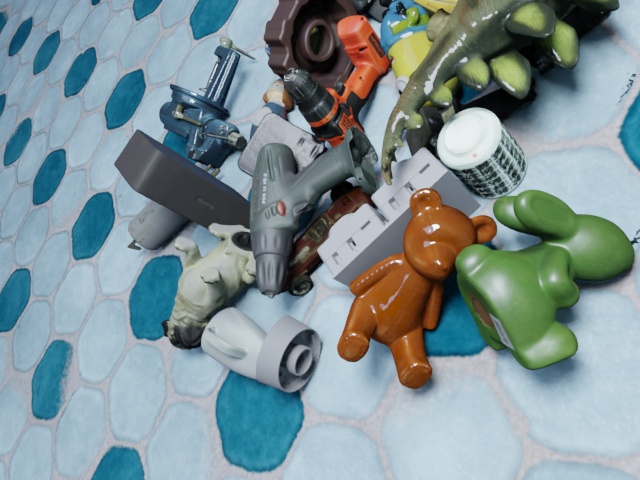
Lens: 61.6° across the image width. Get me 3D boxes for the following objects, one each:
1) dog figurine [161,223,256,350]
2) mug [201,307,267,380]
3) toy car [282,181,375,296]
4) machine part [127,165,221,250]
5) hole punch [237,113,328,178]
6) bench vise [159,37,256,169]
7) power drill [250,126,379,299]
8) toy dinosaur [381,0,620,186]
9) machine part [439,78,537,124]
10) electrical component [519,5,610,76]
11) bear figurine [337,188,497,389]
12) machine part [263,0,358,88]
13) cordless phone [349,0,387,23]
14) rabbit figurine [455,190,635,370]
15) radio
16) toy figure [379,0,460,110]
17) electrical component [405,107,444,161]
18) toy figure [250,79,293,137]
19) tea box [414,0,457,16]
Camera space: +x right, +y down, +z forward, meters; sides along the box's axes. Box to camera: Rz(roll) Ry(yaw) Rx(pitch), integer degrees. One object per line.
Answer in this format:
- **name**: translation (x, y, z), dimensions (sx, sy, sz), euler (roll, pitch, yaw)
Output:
- **dog figurine**: translation (-0.164, 0.081, 0.870), dimensions (0.121, 0.172, 0.190), euler (53, 139, 36)
- **mug**: translation (-0.114, 0.154, 0.782), dimensions (0.107, 0.109, 0.081), euler (27, 82, 28)
- **toy car**: translation (-0.002, -0.002, 0.796), dimensions (0.202, 0.053, 0.089), euler (-43, 54, 14)
- **machine part**: translation (-0.282, -0.059, 1.020), dimensions (0.243, 0.079, 0.079), euler (-39, 51, 17)
- **hole punch**: translation (-0.055, -0.130, 0.883), dimensions (0.116, 0.092, 0.142), euler (34, 90, 11)
- **bench vise**: translation (-0.207, -0.268, 1.028), dimensions (0.224, 0.128, 0.240), euler (27, 95, 43)
- **power drill**: translation (-0.010, -0.052, 0.747), dimensions (0.207, 0.086, 0.232), euler (-27, 57, 32)
- **toy dinosaur**: translation (0.207, -0.262, 0.620), dimensions (0.471, 0.105, 0.199), euler (-46, 51, 3)
- **machine part**: translation (0.217, -0.172, 0.709), dimensions (0.139, 0.039, 0.084), euler (-29, 49, 27)
- **electrical component**: translation (0.283, -0.294, 0.698), dimensions (0.115, 0.058, 0.134), euler (-43, 50, 13)
- **bear figurine**: translation (0.113, 0.051, 0.613), dimensions (0.195, 0.120, 0.132), euler (-57, 12, 31)
- **machine part**: translation (-0.009, -0.320, 0.865), dimensions (0.056, 0.179, 0.179), euler (22, 85, 44)
- **cordless phone**: translation (0.071, -0.452, 0.849), dimensions (0.146, 0.184, 0.089), euler (-46, 54, 13)
- **rabbit figurine**: translation (0.232, 0.024, 0.559), dimensions (0.170, 0.121, 0.159), euler (-30, 90, -5)
- **radio**: translation (-0.212, -0.083, 0.878), dimensions (0.073, 0.229, 0.131), euler (-54, 45, 2)
- **toy figure**: translation (0.137, -0.268, 0.763), dimensions (0.089, 0.082, 0.180), euler (-22, 73, 36)
- **electrical component**: translation (0.135, -0.137, 0.739), dimensions (0.078, 0.045, 0.102), euler (117, 147, -61)
- **toy figure**: translation (-0.078, -0.230, 0.954), dimensions (0.064, 0.057, 0.154), euler (18, 78, 5)
- **tea box**: translation (0.183, -0.376, 0.805), dimensions (0.098, 0.068, 0.170), euler (-47, 48, 12)
